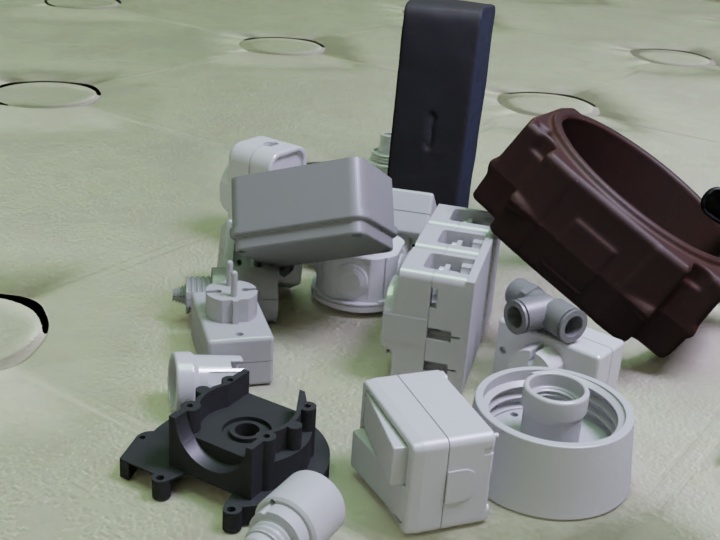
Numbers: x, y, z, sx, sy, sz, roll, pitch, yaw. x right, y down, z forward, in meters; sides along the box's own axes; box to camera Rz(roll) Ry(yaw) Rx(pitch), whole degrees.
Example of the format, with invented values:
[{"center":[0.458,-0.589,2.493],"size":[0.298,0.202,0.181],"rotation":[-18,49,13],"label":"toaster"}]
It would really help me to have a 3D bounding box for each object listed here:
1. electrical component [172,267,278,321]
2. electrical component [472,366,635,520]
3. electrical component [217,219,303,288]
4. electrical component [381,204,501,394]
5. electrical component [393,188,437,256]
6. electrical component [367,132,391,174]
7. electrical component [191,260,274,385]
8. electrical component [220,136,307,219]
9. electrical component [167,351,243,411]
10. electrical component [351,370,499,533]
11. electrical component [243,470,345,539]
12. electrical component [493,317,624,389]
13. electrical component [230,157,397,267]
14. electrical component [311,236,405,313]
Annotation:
[{"center":[-0.107,0.019,0.845],"size":[0.081,0.043,0.043],"rotation":[0,24,-10],"label":"electrical component"},{"center":[0.119,0.099,0.674],"size":[0.108,0.060,0.108],"rotation":[3,23,-1],"label":"electrical component"},{"center":[-0.087,-0.011,0.909],"size":[0.066,0.047,0.077],"rotation":[7,-7,-15],"label":"electrical component"},{"center":[0.064,0.016,0.820],"size":[0.062,0.089,0.150],"rotation":[9,24,12],"label":"electrical component"},{"center":[0.029,-0.030,0.953],"size":[0.066,0.076,0.047],"rotation":[8,-9,9],"label":"electrical component"},{"center":[0.029,-0.117,1.158],"size":[0.043,0.062,0.043],"rotation":[3,23,-1],"label":"electrical component"},{"center":[-0.093,0.031,0.778],"size":[0.047,0.075,0.083],"rotation":[-3,24,-16],"label":"electrical component"},{"center":[-0.090,-0.072,0.994],"size":[0.059,0.095,0.054],"rotation":[19,27,31],"label":"electrical component"},{"center":[-0.104,0.075,0.723],"size":[0.046,0.040,0.040],"rotation":[1,23,-19],"label":"electrical component"},{"center":[0.032,0.104,0.646],"size":[0.061,0.061,0.096],"rotation":[-5,25,-20],"label":"electrical component"},{"center":[-0.040,0.140,0.579],"size":[0.040,0.040,0.078],"rotation":[16,26,25],"label":"electrical component"},{"center":[0.130,0.069,0.763],"size":[0.083,0.047,0.076],"rotation":[22,29,35],"label":"electrical component"},{"center":[-0.035,-0.042,0.822],"size":[0.113,0.057,0.078],"rotation":[-7,-13,21],"label":"electrical component"},{"center":[0.000,0.000,0.897],"size":[0.080,0.051,0.080],"rotation":[3,23,-1],"label":"electrical component"}]
